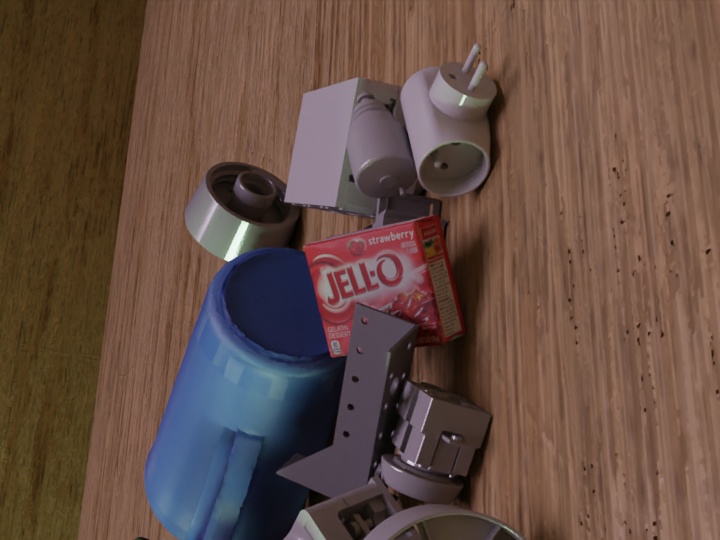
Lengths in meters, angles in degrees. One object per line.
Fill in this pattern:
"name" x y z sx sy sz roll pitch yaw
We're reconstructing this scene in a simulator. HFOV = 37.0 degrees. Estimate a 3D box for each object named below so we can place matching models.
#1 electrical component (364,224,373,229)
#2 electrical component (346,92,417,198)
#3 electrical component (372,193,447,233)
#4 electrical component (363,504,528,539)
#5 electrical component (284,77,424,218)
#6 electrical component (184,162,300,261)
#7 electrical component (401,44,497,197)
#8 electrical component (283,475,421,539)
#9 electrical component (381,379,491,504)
"electrical component" 0.000 0.000 0.773 0.081 0.043 0.043 124 150 -52
"electrical component" 0.011 -0.082 0.684 0.040 0.040 0.078 119 147 -46
"electrical component" 0.025 -0.008 0.704 0.064 0.042 0.081 150 128 -70
"electrical component" 0.039 0.156 0.483 0.064 0.099 0.099 174 105 -78
"electrical component" -0.002 -0.086 0.792 0.150 0.062 0.089 -164 84 -72
"electrical component" -0.110 -0.061 1.051 0.108 0.108 0.060 -101 33 -48
"electrical component" 0.057 -0.098 0.647 0.077 0.043 0.079 -99 26 -46
"electrical component" -0.015 0.220 0.604 0.105 0.060 0.186 51 136 30
"electrical component" 0.040 0.096 0.597 0.066 0.048 0.055 -155 83 -72
